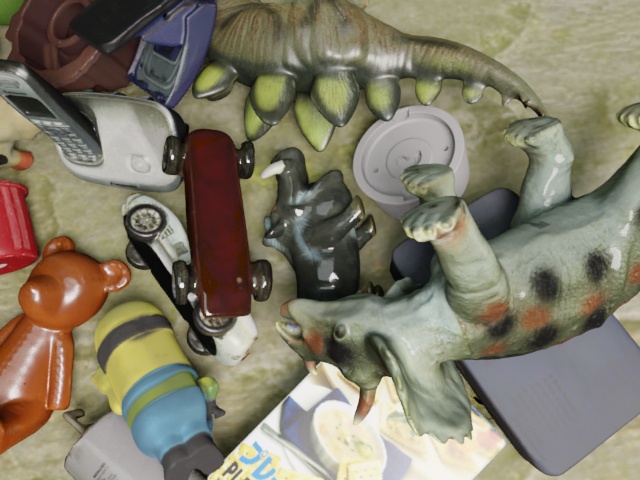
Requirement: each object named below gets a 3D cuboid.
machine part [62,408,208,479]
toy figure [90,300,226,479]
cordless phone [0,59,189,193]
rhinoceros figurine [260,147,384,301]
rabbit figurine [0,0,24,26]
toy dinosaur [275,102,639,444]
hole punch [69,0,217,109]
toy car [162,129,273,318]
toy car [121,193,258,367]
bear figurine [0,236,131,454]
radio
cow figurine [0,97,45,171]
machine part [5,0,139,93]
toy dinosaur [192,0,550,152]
[{"bbox_3d":[-0.150,0.237,0.499,0.243,0.079,0.079,37,86,13],"label":"machine part"},{"bbox_3d":[-0.149,0.132,0.499,0.180,0.082,0.089,46,122,39],"label":"toy figure"},{"bbox_3d":[-0.219,-0.120,0.528,0.147,0.184,0.088,9,76,10],"label":"cordless phone"},{"bbox_3d":[-0.001,-0.002,0.533,0.112,0.073,0.190,-17,78,15],"label":"rhinoceros figurine"},{"bbox_3d":[-0.418,-0.263,0.617,0.121,0.159,0.170,27,68,23],"label":"rabbit figurine"},{"bbox_3d":[0.166,0.016,0.403,0.405,0.131,0.192,-21,115,-8],"label":"toy dinosaur"},{"bbox_3d":[-0.158,-0.201,0.522,0.116,0.092,0.142,-45,46,-7],"label":"hole punch"},{"bbox_3d":[-0.100,-0.019,0.509,0.089,0.053,0.202,0,62,-24],"label":"toy car"},{"bbox_3d":[-0.136,0.038,0.537,0.056,0.073,0.202,-31,73,-32],"label":"toy car"},{"bbox_3d":[-0.283,0.093,0.525,0.120,0.132,0.195,26,90,12],"label":"bear figurine"},{"bbox_3d":[0.177,0.074,0.487,0.131,0.073,0.229,-34,77,0],"label":"radio"},{"bbox_3d":[-0.378,-0.116,0.578,0.195,0.127,0.085,-21,80,8],"label":"cow figurine"},{"bbox_3d":[-0.273,-0.240,0.611,0.180,0.056,0.179,-5,75,21],"label":"machine part"},{"bbox_3d":[-0.005,-0.193,0.537,0.472,0.105,0.198,12,84,26],"label":"toy dinosaur"}]
